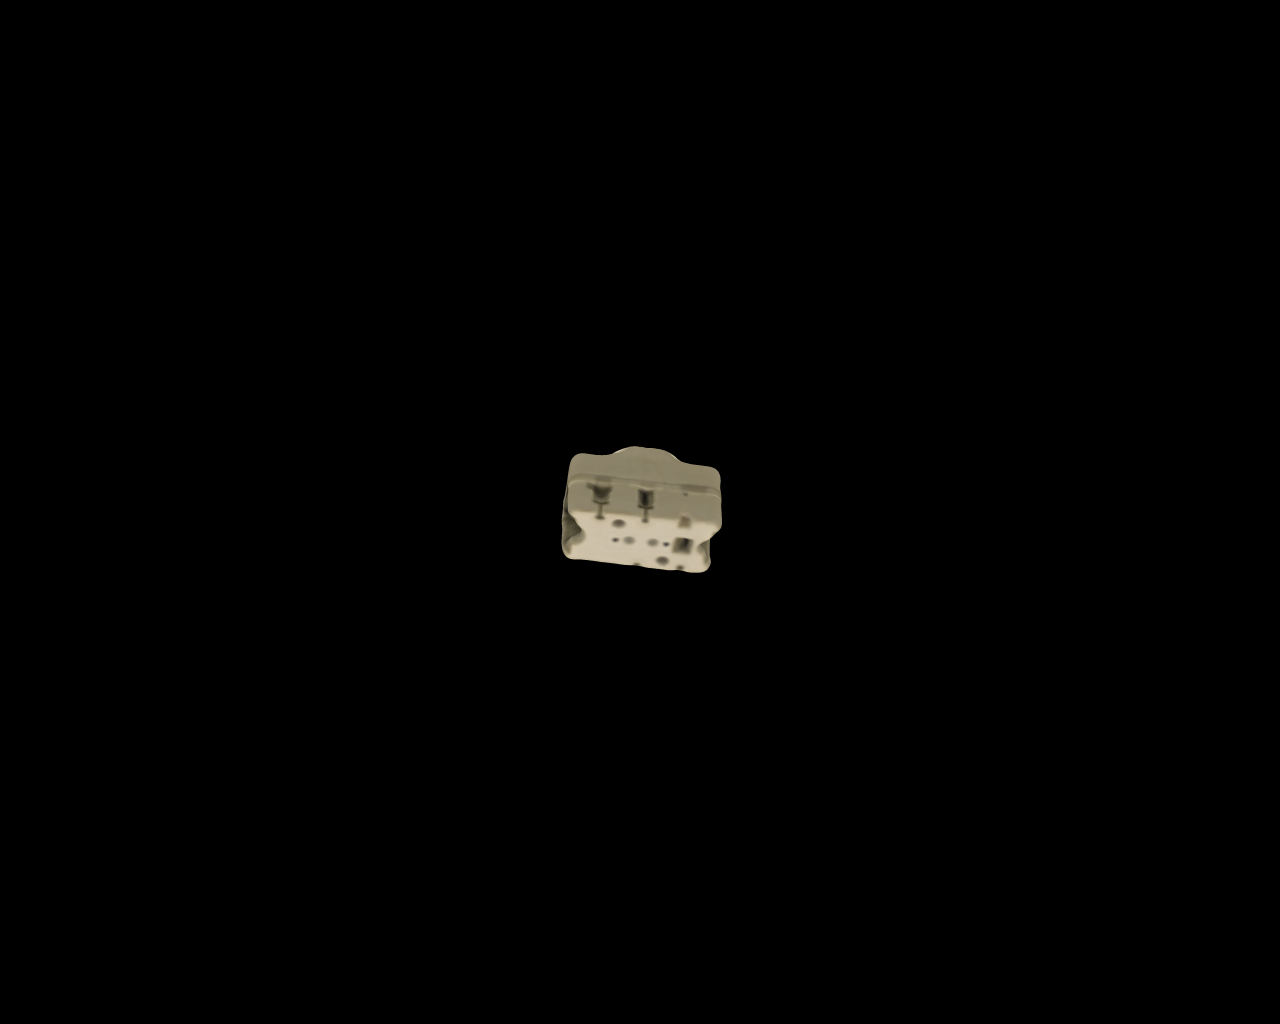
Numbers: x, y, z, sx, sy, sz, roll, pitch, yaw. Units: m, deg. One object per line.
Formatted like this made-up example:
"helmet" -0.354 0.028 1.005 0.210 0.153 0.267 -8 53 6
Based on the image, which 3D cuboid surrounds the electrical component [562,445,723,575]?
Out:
"electrical component" 0.001 -0.003 0.650 0.089 0.056 0.050 6 -43 -7
